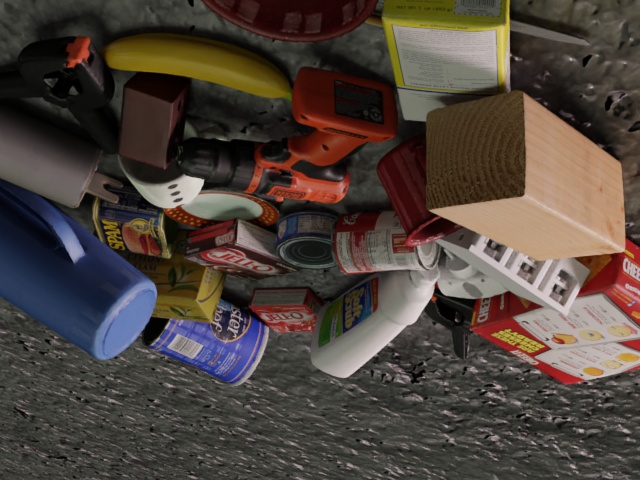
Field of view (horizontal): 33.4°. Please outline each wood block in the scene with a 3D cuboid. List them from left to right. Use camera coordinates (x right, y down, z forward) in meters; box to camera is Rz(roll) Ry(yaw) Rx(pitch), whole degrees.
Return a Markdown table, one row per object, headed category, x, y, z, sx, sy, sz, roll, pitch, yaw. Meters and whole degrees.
| category | x | y | z | sx | sy | sz | roll | pitch | yaw |
| --- | --- | --- | --- | --- | --- | --- | --- | --- | --- |
| wood block | 0.183 | -0.049 | 0.929 | 0.091 | 0.090 | 0.205 | -9 | 162 | 36 |

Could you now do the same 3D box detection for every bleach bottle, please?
| category | x | y | z | sx | sy | sz | roll | pitch | yaw |
| --- | --- | --- | --- | --- | --- | --- | --- | --- | --- |
| bleach bottle | 0.070 | 0.079 | 1.274 | 0.068 | 0.102 | 0.251 | 24 | 146 | -14 |

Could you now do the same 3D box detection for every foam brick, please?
| category | x | y | z | sx | sy | sz | roll | pitch | yaw |
| --- | --- | --- | --- | --- | --- | --- | --- | --- | --- |
| foam brick | -0.160 | -0.119 | 1.034 | 0.051 | 0.053 | 0.078 | 17 | 125 | 6 |

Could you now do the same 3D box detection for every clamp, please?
| category | x | y | z | sx | sy | sz | roll | pitch | yaw |
| --- | --- | --- | --- | --- | --- | --- | --- | --- | --- |
| clamp | -0.247 | -0.146 | 1.056 | 0.164 | 0.036 | 0.210 | 25 | 159 | -22 |
| clamp | 0.176 | 0.101 | 1.315 | 0.171 | 0.039 | 0.120 | 39 | 140 | -26 |

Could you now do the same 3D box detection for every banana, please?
| category | x | y | z | sx | sy | sz | roll | pitch | yaw |
| --- | --- | --- | --- | --- | --- | --- | --- | --- | --- |
| banana | -0.113 | -0.160 | 0.986 | 0.198 | 0.037 | 0.070 | 15 | 151 | 0 |

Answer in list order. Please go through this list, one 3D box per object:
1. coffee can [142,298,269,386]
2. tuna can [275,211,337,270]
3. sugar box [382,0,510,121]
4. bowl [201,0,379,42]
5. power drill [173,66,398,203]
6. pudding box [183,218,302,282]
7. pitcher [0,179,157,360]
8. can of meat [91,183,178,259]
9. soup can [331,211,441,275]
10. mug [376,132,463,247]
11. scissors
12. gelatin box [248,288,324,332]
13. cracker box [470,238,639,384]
| category | x | y | z | sx | sy | sz | roll | pitch | yaw |
| --- | --- | --- | --- | --- | --- | --- | --- | --- | --- |
| coffee can | -0.155 | 0.124 | 1.443 | 0.140 | 0.102 | 0.103 | 28 | 149 | -22 |
| tuna can | -0.008 | 0.001 | 1.215 | 0.086 | 0.033 | 0.086 | 3 | 153 | 1 |
| sugar box | 0.106 | -0.149 | 0.863 | 0.093 | 0.048 | 0.176 | 6 | 164 | 12 |
| bowl | -0.028 | -0.224 | 0.813 | 0.162 | 0.055 | 0.162 | 11 | 151 | 6 |
| power drill | -0.027 | -0.095 | 1.008 | 0.184 | 0.057 | 0.188 | 7 | 158 | -26 |
| pudding box | -0.090 | 0.013 | 1.259 | 0.090 | 0.039 | 0.113 | -13 | 157 | 41 |
| pitcher | -0.310 | 0.025 | 1.229 | 0.243 | 0.145 | 0.149 | 33 | -174 | 16 |
| can of meat | -0.215 | -0.024 | 1.259 | 0.084 | 0.057 | 0.102 | 10 | 151 | 4 |
| soup can | 0.072 | 0.002 | 1.157 | 0.102 | 0.068 | 0.068 | -3 | 147 | 29 |
| mug | 0.103 | -0.053 | 0.992 | 0.093 | 0.081 | 0.117 | -26 | 166 | 4 |
| scissors | 0.113 | -0.192 | 0.844 | 0.202 | 0.016 | 0.096 | 7 | 151 | 14 |
| gelatin box | -0.039 | 0.094 | 1.411 | 0.089 | 0.030 | 0.073 | -4 | 146 | 30 |
| cracker box | 0.301 | 0.083 | 1.190 | 0.164 | 0.072 | 0.214 | 30 | 149 | -25 |
